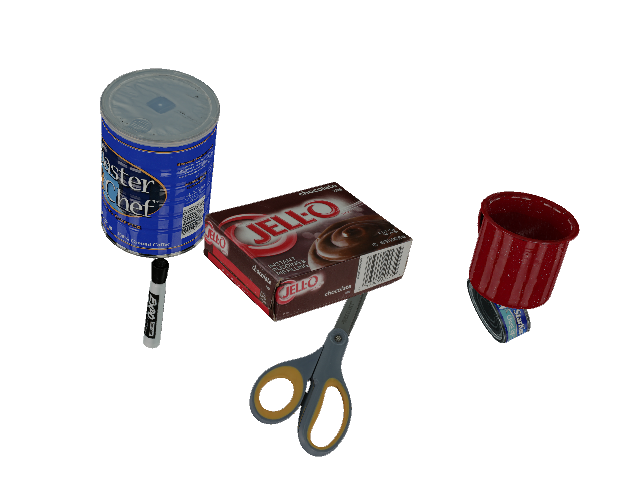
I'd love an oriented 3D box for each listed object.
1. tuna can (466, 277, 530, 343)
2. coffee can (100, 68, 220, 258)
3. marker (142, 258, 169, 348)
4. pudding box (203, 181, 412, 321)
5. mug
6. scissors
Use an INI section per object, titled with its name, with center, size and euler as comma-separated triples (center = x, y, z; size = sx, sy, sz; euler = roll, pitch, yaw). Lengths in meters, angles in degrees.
[tuna can]
center = 0.201, 0.073, 1.211
size = 0.033, 0.086, 0.086
euler = -26, 4, -8
[coffee can]
center = -0.147, -0.069, 0.965
size = 0.102, 0.140, 0.103
euler = 6, 44, -6
[marker]
center = -0.179, 0.067, 1.160
size = 0.020, 0.121, 0.020
euler = 8, 37, -6
[pudding box]
center = -0.010, 0.004, 0.722
size = 0.113, 0.039, 0.090
euler = -14, 38, -34
[mug]
center = 0.183, 0.005, 1.020
size = 0.093, 0.081, 0.117
euler = -6, 35, -26
[scissors]
center = -0.005, 0.091, 0.934
size = 0.096, 0.201, 0.016
euler = 11, -33, -5
